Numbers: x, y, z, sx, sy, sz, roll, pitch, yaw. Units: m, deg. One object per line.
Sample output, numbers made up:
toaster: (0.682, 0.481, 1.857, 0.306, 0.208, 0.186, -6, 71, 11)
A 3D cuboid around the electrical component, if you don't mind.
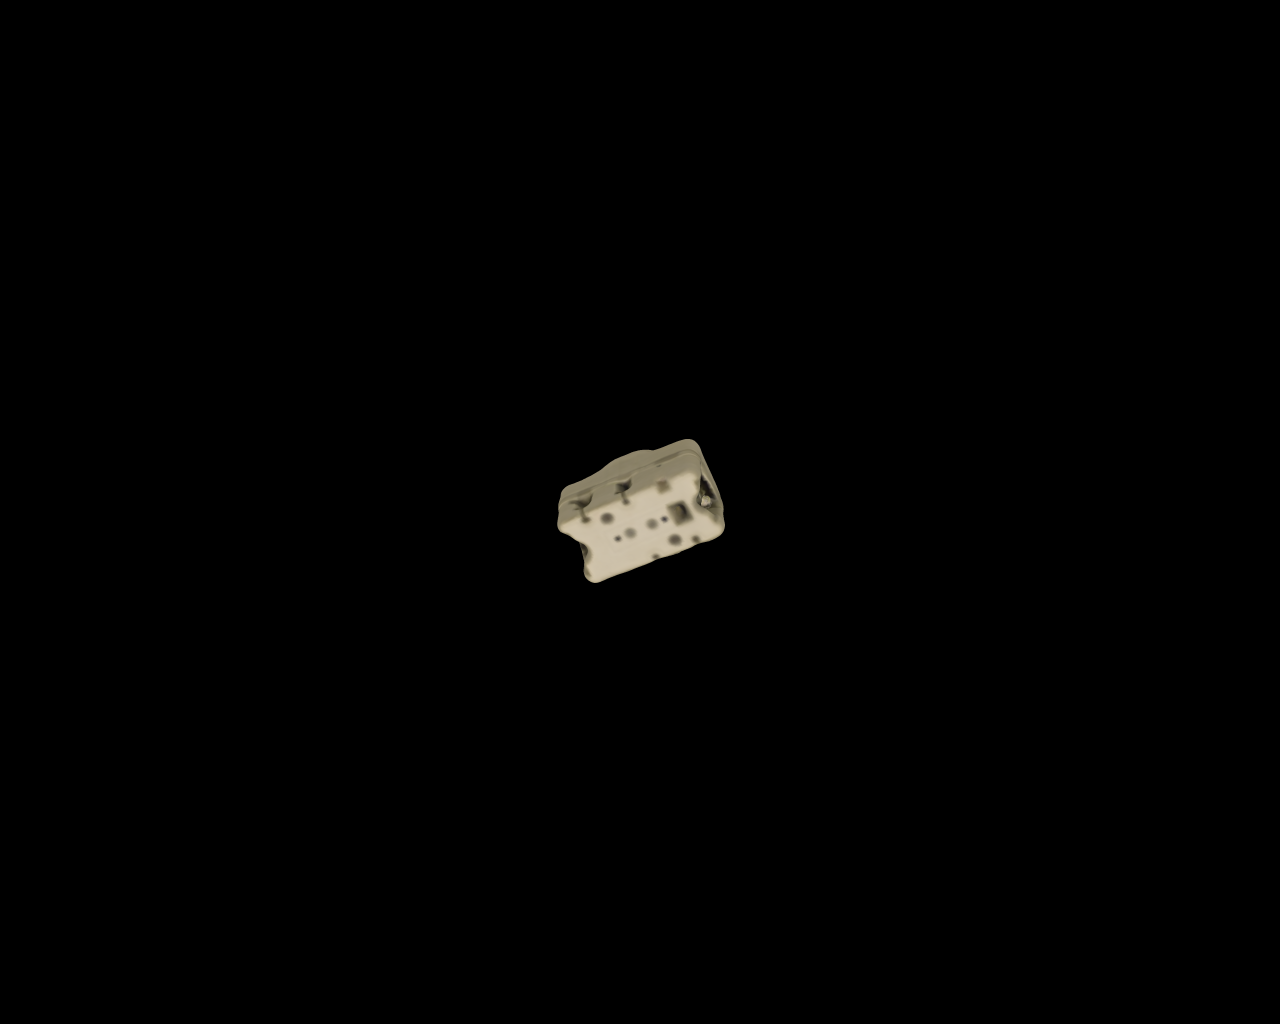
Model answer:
electrical component: (0.001, -0.003, 0.650, 0.089, 0.050, 0.056, -21, 25, 10)
